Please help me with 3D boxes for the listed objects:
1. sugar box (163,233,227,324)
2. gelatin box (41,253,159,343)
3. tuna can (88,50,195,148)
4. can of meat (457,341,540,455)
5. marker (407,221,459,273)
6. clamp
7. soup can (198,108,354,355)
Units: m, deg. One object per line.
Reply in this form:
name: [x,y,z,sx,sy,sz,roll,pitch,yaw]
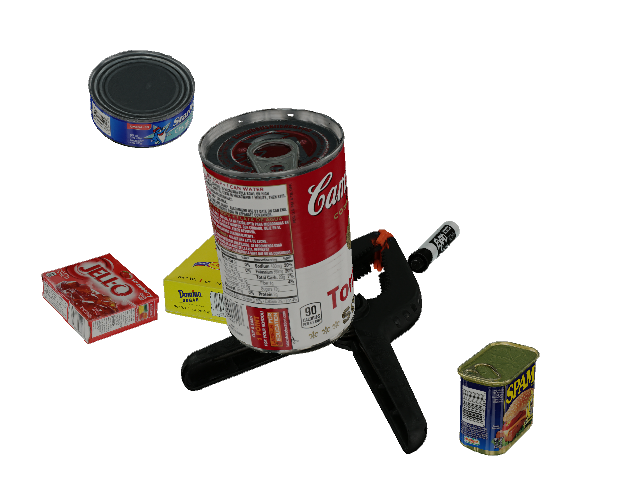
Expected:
sugar box: [-0.084,0.026,1.131,0.093,0.048,0.176,9,30,18]
gelatin box: [-0.202,0.051,0.977,0.073,0.030,0.089,-18,39,-36]
tuna can: [-0.146,-0.116,0.877,0.086,0.086,0.034,0,-40,-9]
can of meat: [0.183,0.162,1.100,0.058,0.084,0.101,11,21,33]
marker: [0.103,0.005,0.970,0.020,0.020,0.121,0,15,22]
clamp: [0.024,0.061,0.744,0.165,0.036,0.209,19,38,19]
soup can: [-0.019,-0.004,0.518,0.068,0.102,0.068,-4,31,2]
